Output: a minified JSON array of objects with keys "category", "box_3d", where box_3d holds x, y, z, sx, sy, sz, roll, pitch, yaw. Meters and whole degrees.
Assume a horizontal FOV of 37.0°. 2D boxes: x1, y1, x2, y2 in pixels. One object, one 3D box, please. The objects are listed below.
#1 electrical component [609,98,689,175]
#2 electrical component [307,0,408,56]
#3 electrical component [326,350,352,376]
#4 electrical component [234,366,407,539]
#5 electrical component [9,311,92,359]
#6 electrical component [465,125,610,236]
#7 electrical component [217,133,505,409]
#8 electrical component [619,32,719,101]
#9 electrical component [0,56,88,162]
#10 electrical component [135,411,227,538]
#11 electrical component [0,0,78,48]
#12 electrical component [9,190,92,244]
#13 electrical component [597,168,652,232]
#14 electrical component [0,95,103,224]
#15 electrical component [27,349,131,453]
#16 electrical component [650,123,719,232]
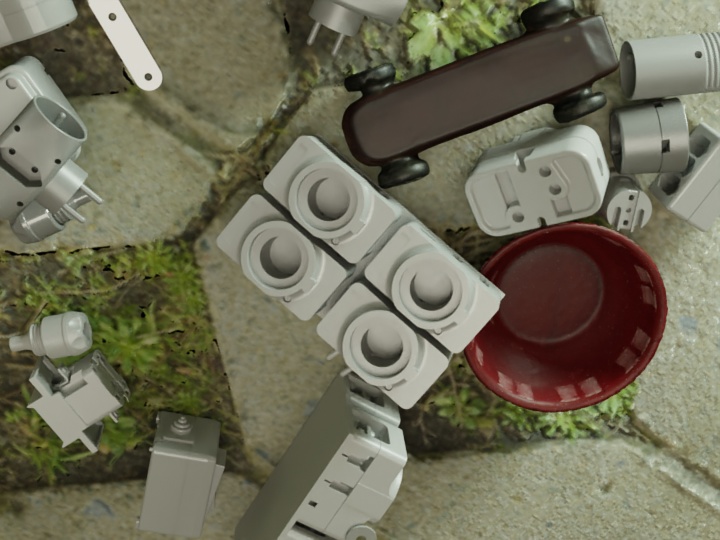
[{"category":"electrical component","box_3d":[0.214,-0.098,0.800,0.047,0.055,0.055,-6,113,3]},{"category":"electrical component","box_3d":[-0.011,-0.190,0.752,0.077,0.044,0.079,22,110,-12]},{"category":"electrical component","box_3d":[0.011,0.056,0.858,0.079,0.043,0.077,-35,111,10]},{"category":"electrical component","box_3d":[-0.033,0.187,0.877,0.060,0.105,0.186,28,109,-15]},{"category":"electrical component","box_3d":[-0.244,0.053,0.846,0.061,0.035,0.035,-10,113,3]},{"category":"electrical component","box_3d":[0.132,-0.068,0.795,0.095,0.059,0.053,-13,114,27]},{"category":"electrical component","box_3d":[0.000,0.000,0.787,0.186,0.060,0.105,41,101,3]},{"category":"electrical component","box_3d":[0.235,-0.149,0.785,0.081,0.043,0.043,-6,113,-1]},{"category":"electrical component","box_3d":[-0.263,-0.092,0.771,0.113,0.057,0.078,-29,112,9]},{"category":"electrical component","box_3d":[-0.144,0.163,0.883,0.061,0.061,0.096,11,112,-8]},{"category":"electrical component","box_3d":[-0.271,-0.185,0.733,0.138,0.052,0.073,-18,113,4]},{"category":"electrical component","box_3d":[-0.230,-0.045,0.805,0.061,0.035,0.035,-24,112,4]},{"category":"electrical component","box_3d":[0.200,-0.053,0.822,0.040,0.046,0.040,-1,113,-3]},{"category":"electrical component","box_3d":[-0.212,-0.064,0.729,0.079,0.043,0.077,41,105,-18]},{"category":"electrical component","box_3d":[-0.224,0.100,0.863,0.064,0.042,0.081,-32,112,6]},{"category":"electrical component","box_3d":[0.277,-0.062,0.822,0.077,0.047,0.065,30,108,-15]}]
